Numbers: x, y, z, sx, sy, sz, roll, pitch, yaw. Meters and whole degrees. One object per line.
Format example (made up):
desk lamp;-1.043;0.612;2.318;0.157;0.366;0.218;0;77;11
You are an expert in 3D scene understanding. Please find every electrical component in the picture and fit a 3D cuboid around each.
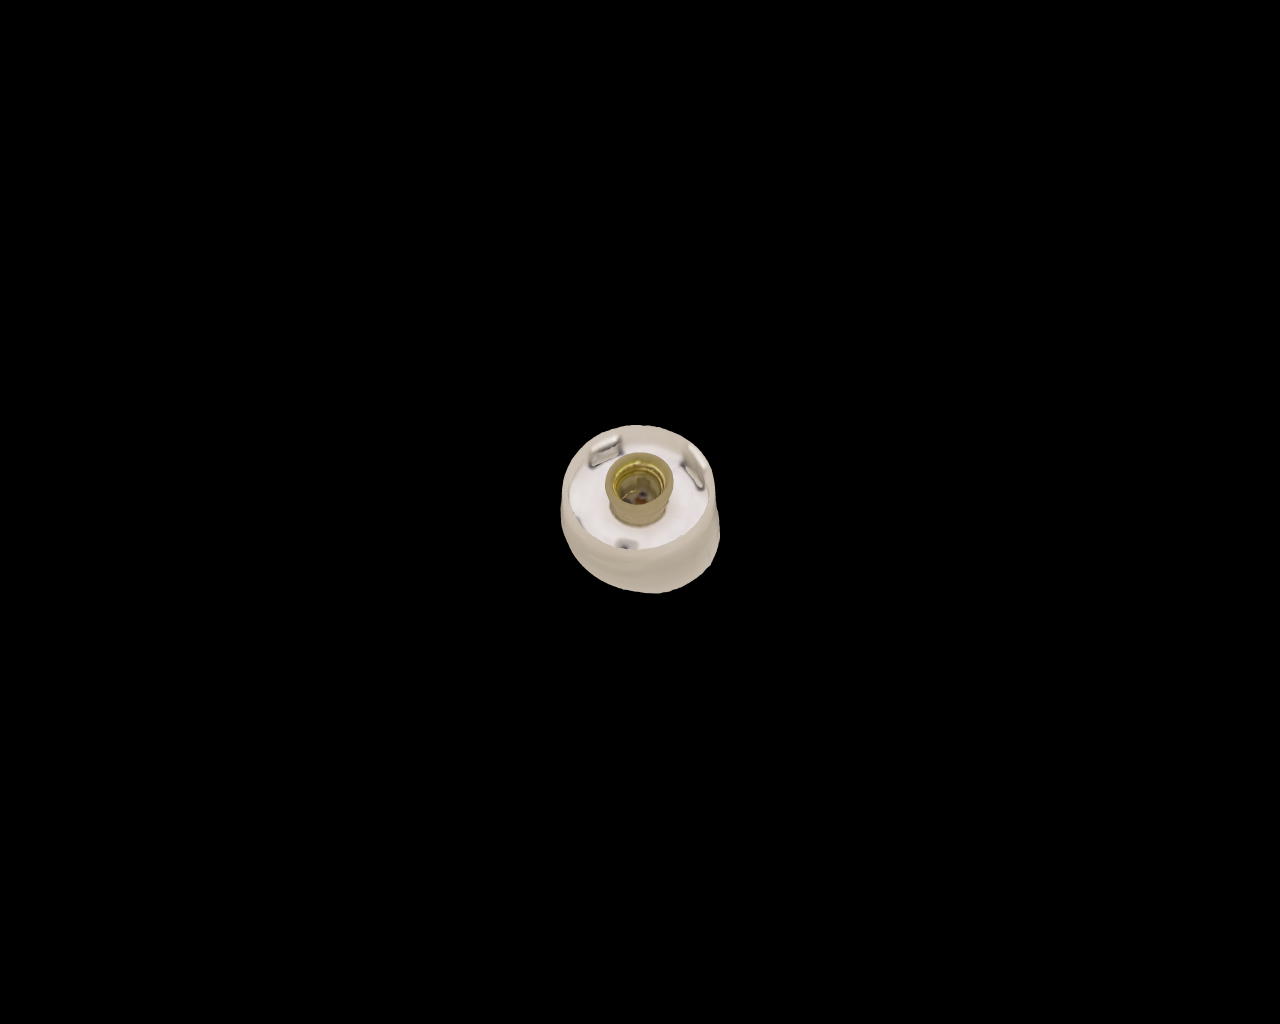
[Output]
electrical component;0.001;-0.003;0.650;0.099;0.099;0.064;0;-33;0
